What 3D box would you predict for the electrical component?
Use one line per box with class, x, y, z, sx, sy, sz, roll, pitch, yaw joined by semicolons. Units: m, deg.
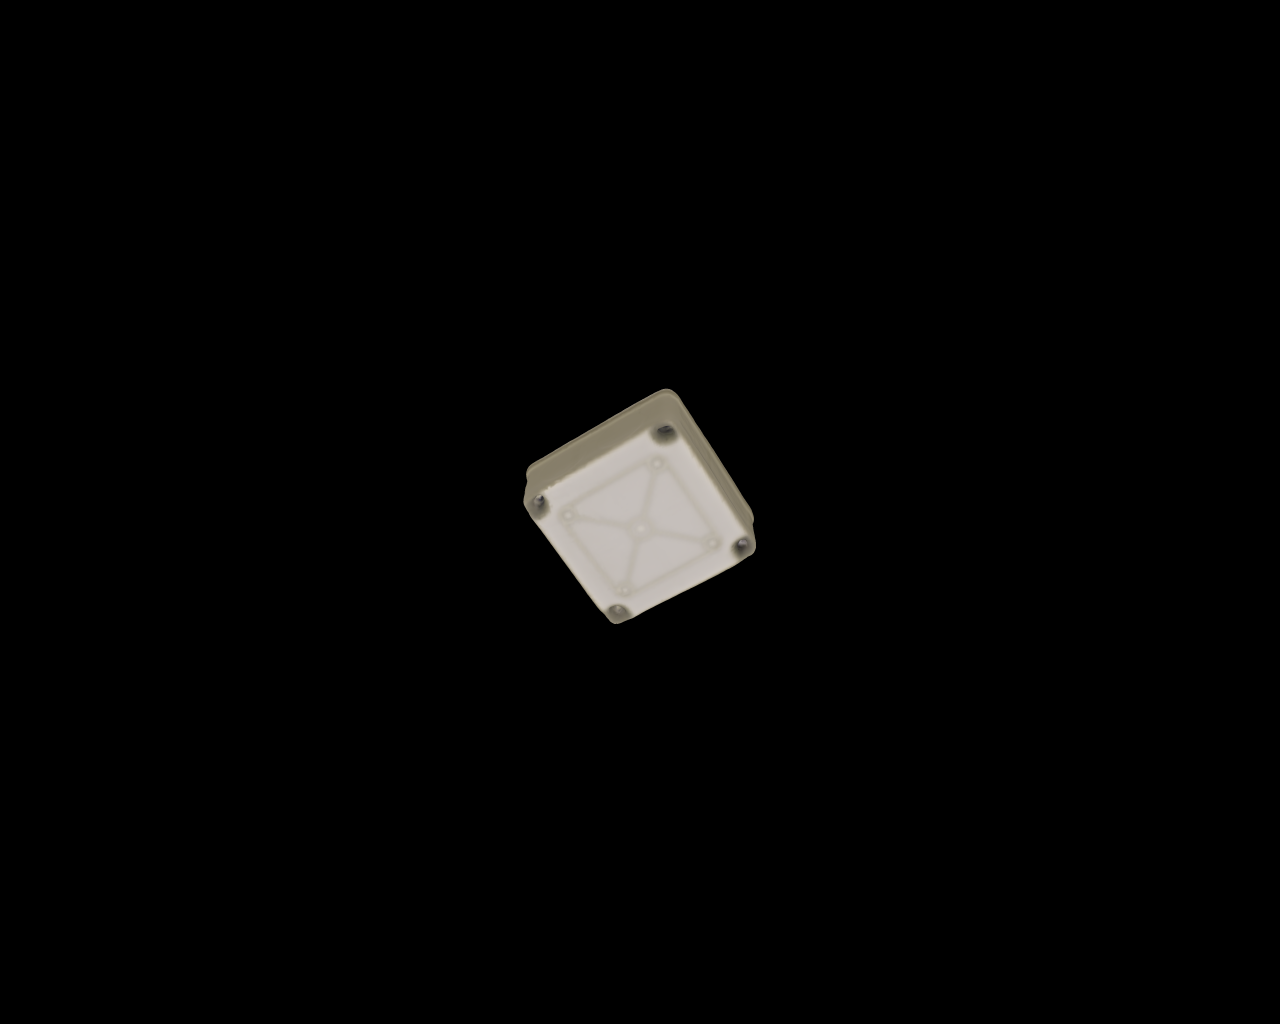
electrical component;0.001;-0.003;0.650;0.108;0.108;0.056;-29;24;14
